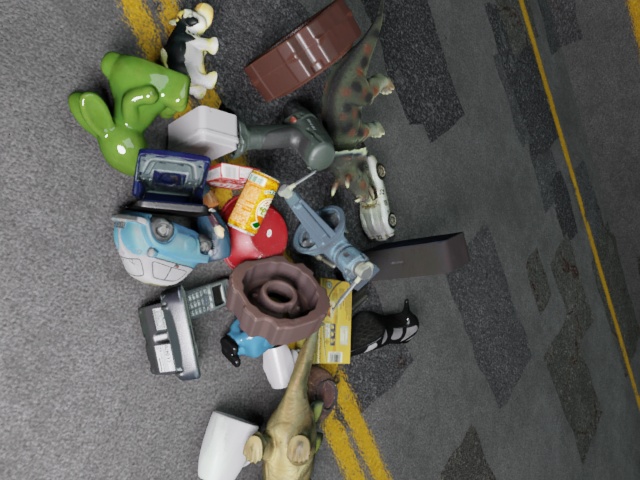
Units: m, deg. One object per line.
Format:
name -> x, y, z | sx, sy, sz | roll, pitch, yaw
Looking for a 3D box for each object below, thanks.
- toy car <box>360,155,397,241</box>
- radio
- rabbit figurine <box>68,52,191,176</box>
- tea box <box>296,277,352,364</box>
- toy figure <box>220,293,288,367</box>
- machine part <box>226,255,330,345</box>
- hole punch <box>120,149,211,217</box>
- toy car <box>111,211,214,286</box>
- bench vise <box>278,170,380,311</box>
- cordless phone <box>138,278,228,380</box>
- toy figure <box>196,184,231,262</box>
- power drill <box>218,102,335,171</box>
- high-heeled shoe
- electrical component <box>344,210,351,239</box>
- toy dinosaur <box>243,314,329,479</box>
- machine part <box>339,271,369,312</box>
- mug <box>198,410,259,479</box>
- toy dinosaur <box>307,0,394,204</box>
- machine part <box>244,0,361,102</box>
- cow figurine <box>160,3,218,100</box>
toy car -> 0.122, -0.095, 1.245 | 0.056, 0.074, 0.201 | -17, 95, -49
radio -> 0.209, 0.038, 1.204 | 0.131, 0.230, 0.073 | -16, 96, -51
rabbit figurine -> -0.290, -0.187, 0.817 | 0.159, 0.121, 0.170 | 17, 86, -39
tea box -> 0.009, 0.165, 1.092 | 0.098, 0.068, 0.169 | 16, 72, -44
toy figure -> -0.102, 0.151, 0.972 | 0.180, 0.082, 0.089 | -28, 71, -37
machine part -> -0.074, 0.103, 0.935 | 0.179, 0.179, 0.056 | -28, 148, -44
hole punch -> -0.229, -0.081, 0.820 | 0.142, 0.116, 0.092 | 1, 85, -23
toy car -> -0.251, 0.020, 0.835 | 0.161, 0.109, 0.103 | 29, 76, -48
bench vise -> 0.006, -0.010, 1.020 | 0.129, 0.224, 0.240 | -37, 124, 6
cordless phone -> -0.198, 0.139, 0.889 | 0.184, 0.089, 0.146 | -17, 96, -64
toy figure -> -0.196, -0.039, 0.921 | 0.058, 0.064, 0.154 | -26, 100, -70
power drill -> -0.088, -0.205, 1.011 | 0.207, 0.232, 0.086 | 1, 126, -35
high-heeled shoe -> 0.133, 0.227, 1.230 | 0.249, 0.086, 0.145 | -28, 136, -27
electrical component -> 0.041, -0.022, 1.189 | 0.063, 0.021, 0.094 | 55, 49, -24
toy dinosaur -> -0.053, 0.348, 0.920 | 0.198, 0.105, 0.471 | 28, 77, -77
machine part -> 0.065, 0.087, 1.185 | 0.084, 0.039, 0.138 | -26, 104, -39
mug -> -0.152, 0.351, 0.898 | 0.109, 0.081, 0.107 | 42, 64, -48
toy dinosaur -> 0.059, -0.277, 1.108 | 0.192, 0.131, 0.404 | -37, 134, -54
machine part -> -0.033, -0.362, 1.039 | 0.087, 0.201, 0.201 | 55, 49, -20
cow figurine -> -0.232, -0.340, 0.935 | 0.098, 0.068, 0.167 | 6, 78, -39
